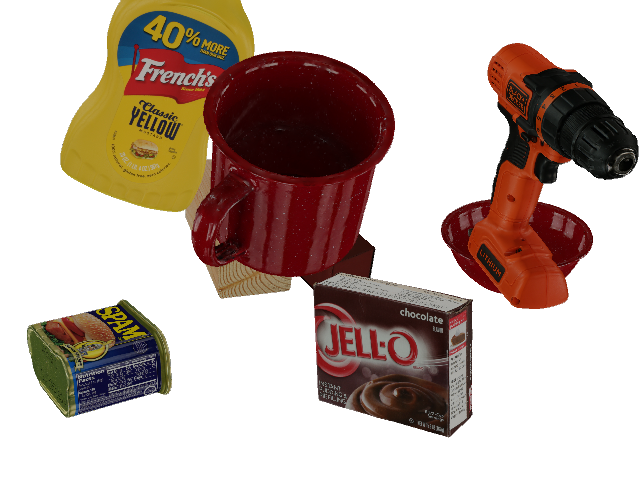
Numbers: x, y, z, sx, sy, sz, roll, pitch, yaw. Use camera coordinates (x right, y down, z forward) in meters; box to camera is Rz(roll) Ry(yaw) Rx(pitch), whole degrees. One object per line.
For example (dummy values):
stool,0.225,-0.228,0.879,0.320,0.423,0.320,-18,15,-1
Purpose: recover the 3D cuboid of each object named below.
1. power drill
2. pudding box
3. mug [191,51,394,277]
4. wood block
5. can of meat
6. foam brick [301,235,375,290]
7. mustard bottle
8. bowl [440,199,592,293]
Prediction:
power drill,0.177,-0.042,0.842,0.057,0.188,0.184,-4,32,-17
pudding box,0.049,0.076,0.737,0.114,0.090,0.039,9,21,34
mug,-0.022,-0.028,0.537,0.093,0.081,0.117,32,53,17
wood block,-0.105,-0.021,1.327,0.090,0.090,0.206,-6,29,-17
can of meat,-0.179,0.094,0.855,0.083,0.057,0.102,-13,24,-29
foam brick,0.008,0.014,1.036,0.052,0.051,0.078,-21,45,-31
mustard bottle,-0.098,-0.116,0.709,0.096,0.192,0.058,20,24,-17
bowl,0.211,0.013,1.159,0.162,0.055,0.162,-1,29,0
